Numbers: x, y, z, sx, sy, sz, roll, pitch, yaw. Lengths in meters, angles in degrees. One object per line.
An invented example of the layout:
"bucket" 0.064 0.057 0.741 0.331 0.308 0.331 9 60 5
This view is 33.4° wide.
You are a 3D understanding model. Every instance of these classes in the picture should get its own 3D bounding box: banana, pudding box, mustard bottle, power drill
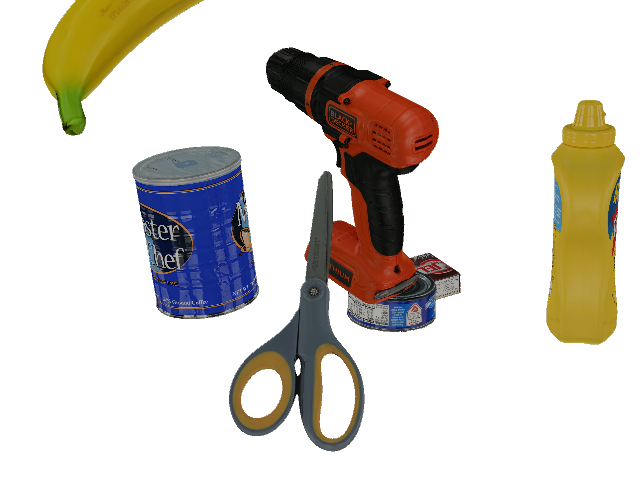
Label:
"banana" -0.070 -0.123 0.538 0.070 0.197 0.037 40 -24 18
"pudding box" 0.138 0.060 1.585 0.113 0.039 0.090 -16 24 -20
"mustard bottle" 0.216 -0.019 0.872 0.058 0.192 0.096 3 18 16
"power drill" 0.020 -0.055 0.879 0.057 0.188 0.185 -25 40 -28

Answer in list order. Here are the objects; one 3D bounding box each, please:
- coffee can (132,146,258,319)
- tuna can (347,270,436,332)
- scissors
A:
"coffee can" -0.118 -0.009 1.025 0.103 0.140 0.103 -6 20 2
"tuna can" 0.068 0.055 1.023 0.086 0.034 0.086 0 20 0
"scissors" -0.022 0.047 0.713 0.096 0.202 0.016 -13 -29 2
